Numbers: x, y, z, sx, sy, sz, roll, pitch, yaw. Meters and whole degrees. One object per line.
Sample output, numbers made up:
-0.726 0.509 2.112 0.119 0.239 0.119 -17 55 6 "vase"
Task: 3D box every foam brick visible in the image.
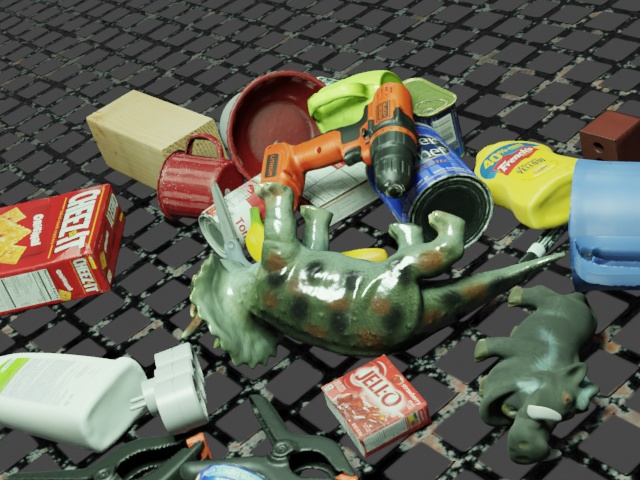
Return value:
0.331 -0.098 1.200 0.051 0.078 0.053 -37 36 -24 "foam brick"

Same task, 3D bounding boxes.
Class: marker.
0.247 0.000 1.154 0.020 0.020 0.121 16 47 40 "marker"

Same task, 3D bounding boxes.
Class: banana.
-0.016 0.018 1.216 0.198 0.069 0.037 19 7 30 "banana"

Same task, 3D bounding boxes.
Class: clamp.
-0.043 0.209 0.981 0.172 0.039 0.120 19 50 42 "clamp"
-0.208 0.235 1.023 0.209 0.036 0.165 -26 29 -17 "clamp"

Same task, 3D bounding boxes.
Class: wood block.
-0.228 -0.134 1.500 0.090 0.090 0.206 -37 38 -25 "wood block"

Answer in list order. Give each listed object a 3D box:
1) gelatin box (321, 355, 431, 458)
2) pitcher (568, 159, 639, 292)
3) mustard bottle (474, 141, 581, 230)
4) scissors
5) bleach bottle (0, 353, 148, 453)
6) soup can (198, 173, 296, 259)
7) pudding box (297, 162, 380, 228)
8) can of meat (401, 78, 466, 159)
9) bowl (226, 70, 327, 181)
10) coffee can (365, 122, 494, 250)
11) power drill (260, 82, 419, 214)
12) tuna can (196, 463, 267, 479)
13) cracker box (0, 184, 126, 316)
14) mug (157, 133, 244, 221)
0.052 0.156 1.018 0.073 0.030 0.089 -26 35 -12 "gelatin box"
0.361 -0.007 1.017 0.243 0.145 0.149 1 70 21 "pitcher"
0.230 -0.072 1.212 0.096 0.058 0.192 -31 25 -9 "mustard bottle"
-0.113 0.026 1.229 0.096 0.016 0.202 -35 58 -3 "scissors"
-0.308 0.160 1.155 0.251 0.068 0.102 6 40 35 "bleach bottle"
-0.090 -0.030 1.310 0.102 0.068 0.069 -36 38 -23 "soup can"
0.024 -0.066 1.333 0.113 0.039 0.090 -32 36 -16 "pudding box"
0.135 -0.148 1.353 0.057 0.084 0.102 -30 36 -17 "can of meat"
-0.046 -0.138 1.388 0.162 0.162 0.055 -26 9 -11 "bowl"
0.123 -0.061 1.222 0.102 0.103 0.140 -23 35 -6 "coffee can"
0.024 -0.086 1.202 0.188 0.057 0.184 -21 35 21 "power drill"
-0.073 0.233 0.921 0.086 0.086 0.033 0 36 25 "tuna can"
-0.370 0.015 1.375 0.214 0.072 0.164 -13 35 7 "cracker box"
-0.149 -0.079 1.371 0.082 0.117 0.093 8 8 26 "mug"
